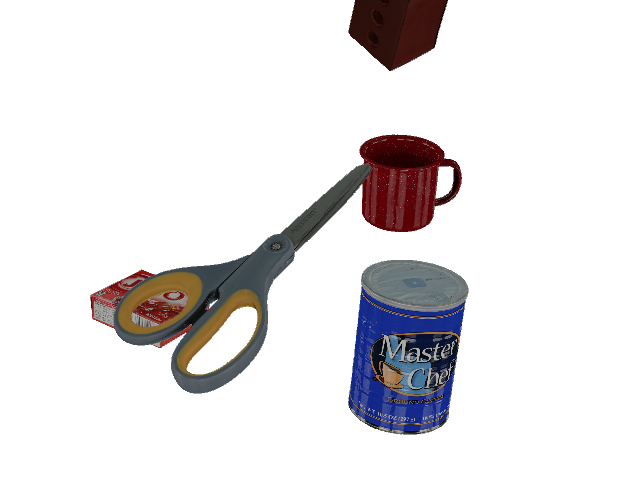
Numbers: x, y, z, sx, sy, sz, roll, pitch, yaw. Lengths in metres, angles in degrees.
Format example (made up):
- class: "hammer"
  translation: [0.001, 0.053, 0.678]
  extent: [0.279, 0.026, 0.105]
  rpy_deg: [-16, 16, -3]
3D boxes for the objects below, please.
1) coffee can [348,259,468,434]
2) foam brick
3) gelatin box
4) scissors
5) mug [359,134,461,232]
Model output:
- class: "coffee can"
  translation: [0.084, 0.103, 1.044]
  extent: [0.103, 0.140, 0.103]
  rpy_deg: [4, 23, -2]
- class: "foam brick"
  translation: [0.061, -0.180, 0.818]
  extent: [0.051, 0.053, 0.078]
  rpy_deg: [-33, -24, -27]
- class: "gelatin box"
  translation: [-0.162, 0.062, 1.013]
  extent: [0.089, 0.030, 0.073]
  rpy_deg: [19, 28, 28]
- class: "scissors"
  translation: [-0.046, 0.008, 0.624]
  extent: [0.096, 0.016, 0.201]
  rpy_deg: [11, 44, 18]
- class: "mug"
  translation: [0.100, -0.063, 1.186]
  extent: [0.117, 0.081, 0.093]
  rpy_deg: [-5, 30, -11]
